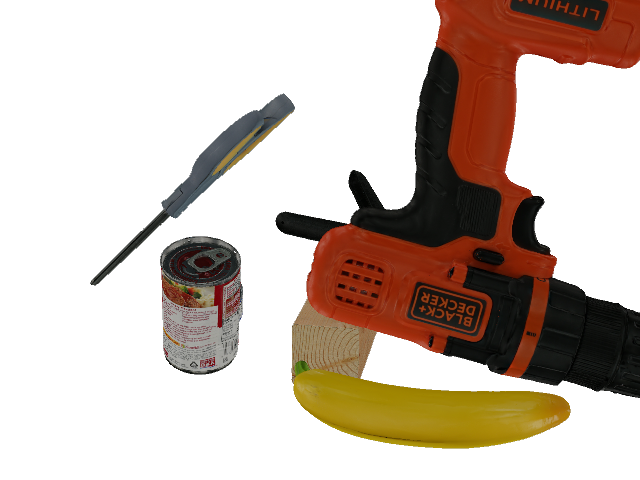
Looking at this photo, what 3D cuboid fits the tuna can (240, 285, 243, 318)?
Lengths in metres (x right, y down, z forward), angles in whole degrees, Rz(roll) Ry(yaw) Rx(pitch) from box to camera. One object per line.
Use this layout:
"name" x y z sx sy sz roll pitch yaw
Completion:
"tuna can" -0.128 0.068 1.177 0.086 0.034 0.086 1 36 -1

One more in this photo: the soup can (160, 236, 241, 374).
"soup can" -0.103 0.057 0.922 0.068 0.102 0.068 3 36 -2

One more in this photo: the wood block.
"wood block" 0.025 0.121 1.492 0.091 0.090 0.206 4 19 10

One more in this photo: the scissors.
"scissors" -0.097 -0.031 0.736 0.202 0.016 0.096 -41 -1 5

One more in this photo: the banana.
"banana" 0.060 0.107 0.703 0.198 0.037 0.069 7 32 22

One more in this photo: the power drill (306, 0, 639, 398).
"power drill" 0.101 -0.028 0.505 0.184 0.188 0.057 15 5 0

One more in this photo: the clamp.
"clamp" 0.061 -0.001 1.246 0.210 0.036 0.164 38 43 26
